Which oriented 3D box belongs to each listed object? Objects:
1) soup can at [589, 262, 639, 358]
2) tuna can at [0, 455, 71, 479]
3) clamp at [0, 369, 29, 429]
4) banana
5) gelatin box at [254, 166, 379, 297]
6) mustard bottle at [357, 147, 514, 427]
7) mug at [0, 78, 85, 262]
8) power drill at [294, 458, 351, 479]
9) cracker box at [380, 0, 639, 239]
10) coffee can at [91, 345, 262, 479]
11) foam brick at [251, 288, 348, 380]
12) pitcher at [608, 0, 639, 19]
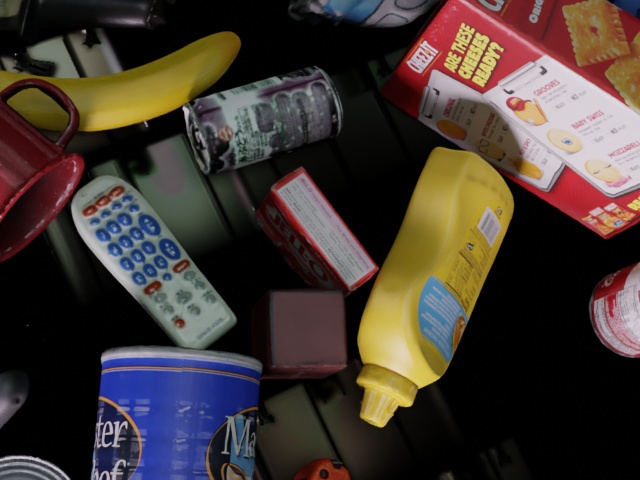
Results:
[{"bbox_3d":[0.248,0.045,0.769,0.068,0.102,0.068,3,76,-12],"label":"soup can"},{"bbox_3d":[-0.190,0.179,0.669,0.086,0.034,0.086,3,76,-12],"label":"tuna can"},{"bbox_3d":[-0.237,0.140,0.641,0.039,0.120,0.171,26,70,-49],"label":"clamp"},{"bbox_3d":[-0.148,-0.111,0.751,0.197,0.037,0.069,-6,79,-14],"label":"banana"},{"bbox_3d":[-0.005,0.001,0.737,0.030,0.073,0.089,-37,87,-18],"label":"gelatin box"},{"bbox_3d":[0.073,0.039,0.738,0.058,0.096,0.191,14,70,32],"label":"mustard bottle"},{"bbox_3d":[-0.207,-0.054,0.693,0.081,0.093,0.117,40,91,4],"label":"mug"},{"bbox_3d":[0.044,0.244,0.696,0.187,0.057,0.184,31,67,-7],"label":"power drill"},{"bbox_3d":[0.169,-0.102,0.756,0.213,0.164,0.072,32,69,-4],"label":"cracker box"},{"bbox_3d":[-0.091,0.143,0.665,0.102,0.103,0.140,6,75,-12],"label":"coffee can"},{"bbox_3d":[-0.015,0.065,0.717,0.053,0.078,0.051,0,77,-11],"label":"foam brick"},{"bbox_3d":[0.222,-0.229,0.758,0.145,0.243,0.149,-29,78,-15],"label":"pitcher"}]
